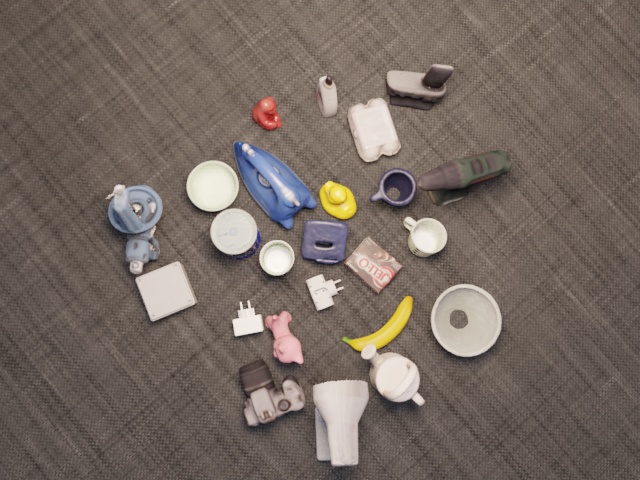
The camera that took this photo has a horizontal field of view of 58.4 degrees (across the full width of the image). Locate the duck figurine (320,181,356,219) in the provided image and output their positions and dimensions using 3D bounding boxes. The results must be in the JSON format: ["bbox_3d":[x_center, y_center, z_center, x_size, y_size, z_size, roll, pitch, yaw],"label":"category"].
[{"bbox_3d":[0.045,-0.100,1.376,0.077,0.086,0.104,-41,86,-6],"label":"duck figurine"}]

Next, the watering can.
[{"bbox_3d":[0.164,0.306,1.277,0.173,0.194,0.101,22,83,0],"label":"watering can"}]

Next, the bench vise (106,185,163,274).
[{"bbox_3d":[-0.406,-0.037,1.280,0.121,0.219,0.207,-20,84,-4],"label":"bench vise"}]

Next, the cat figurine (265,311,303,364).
[{"bbox_3d":[-0.083,0.229,1.314,0.067,0.117,0.128,-21,84,-5],"label":"cat figurine"}]

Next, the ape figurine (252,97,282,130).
[{"bbox_3d":[-0.128,-0.315,1.391,0.076,0.092,0.078,16,83,0],"label":"ape figurine"}]

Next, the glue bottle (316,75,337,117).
[{"bbox_3d":[0.017,-0.354,1.361,0.037,0.173,0.078,-20,84,-4],"label":"glue bottle"}]

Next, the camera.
[{"bbox_3d":[-0.119,0.340,1.307,0.143,0.101,0.137,-21,84,-5],"label":"camera"}]

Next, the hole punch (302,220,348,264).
[{"bbox_3d":[0.012,0.005,1.359,0.108,0.091,0.101,5,83,-2],"label":"hole punch"}]

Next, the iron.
[{"bbox_3d":[-0.125,-0.154,1.347,0.119,0.141,0.258,-42,86,-6],"label":"iron"}]

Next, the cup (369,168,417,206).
[{"bbox_3d":[0.169,-0.113,1.378,0.118,0.095,0.092,-26,85,-5],"label":"cup"}]

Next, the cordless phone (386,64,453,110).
[{"bbox_3d":[0.238,-0.389,1.370,0.147,0.185,0.094,3,83,-2],"label":"cordless phone"}]

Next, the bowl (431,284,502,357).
[{"bbox_3d":[0.338,0.191,1.359,0.167,0.074,0.167,0,83,-2],"label":"bowl"}]

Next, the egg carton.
[{"bbox_3d":[0.131,-0.270,1.409,0.107,0.069,0.150,-18,84,-4],"label":"egg carton"}]

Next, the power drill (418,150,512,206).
[{"bbox_3d":[0.317,-0.141,1.331,0.229,0.208,0.075,-19,84,-4],"label":"power drill"}]

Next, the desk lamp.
[{"bbox_3d":[0.046,0.399,1.251,0.118,0.213,0.203,-2,83,-2],"label":"desk lamp"}]
